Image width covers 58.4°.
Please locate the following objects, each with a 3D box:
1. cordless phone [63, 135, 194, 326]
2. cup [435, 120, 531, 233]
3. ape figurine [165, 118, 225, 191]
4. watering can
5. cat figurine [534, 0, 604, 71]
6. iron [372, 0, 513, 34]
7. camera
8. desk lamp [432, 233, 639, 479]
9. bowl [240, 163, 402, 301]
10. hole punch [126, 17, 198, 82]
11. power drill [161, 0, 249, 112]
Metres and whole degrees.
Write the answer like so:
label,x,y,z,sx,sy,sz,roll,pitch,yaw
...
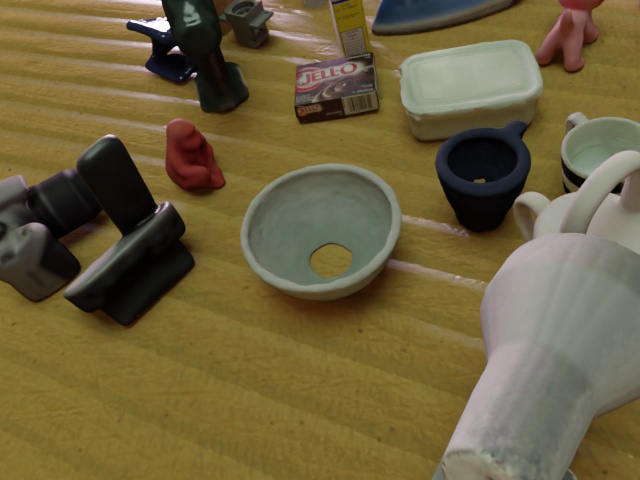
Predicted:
label,x,y,z,sx,sy,sz,roll,pitch,yaw
cordless phone,-0.223,-0.011,0.594,0.093,0.185,0.148,25,62,28
cup,0.176,-0.063,0.600,0.091,0.095,0.118,32,66,31
ape figurine,-0.164,-0.111,0.717,0.076,0.092,0.078,3,54,15
watering can,0.232,0.010,0.467,0.172,0.194,0.101,23,61,27
cat figurine,0.329,-0.304,0.737,0.067,0.118,0.128,18,59,25
iron,0.188,-0.403,0.831,0.258,0.142,0.118,-22,51,-4
camera,-0.332,-0.027,0.685,0.137,0.101,0.142,-34,53,-13
desk lamp,0.140,0.128,0.385,0.117,0.214,0.203,23,61,27
bowl,0.006,0.002,0.602,0.167,0.075,0.167,-6,52,8
hole punch,-0.229,-0.315,0.890,0.108,0.091,0.101,28,64,30
power drill,-0.168,-0.292,0.783,0.075,0.209,0.229,-21,51,-3
